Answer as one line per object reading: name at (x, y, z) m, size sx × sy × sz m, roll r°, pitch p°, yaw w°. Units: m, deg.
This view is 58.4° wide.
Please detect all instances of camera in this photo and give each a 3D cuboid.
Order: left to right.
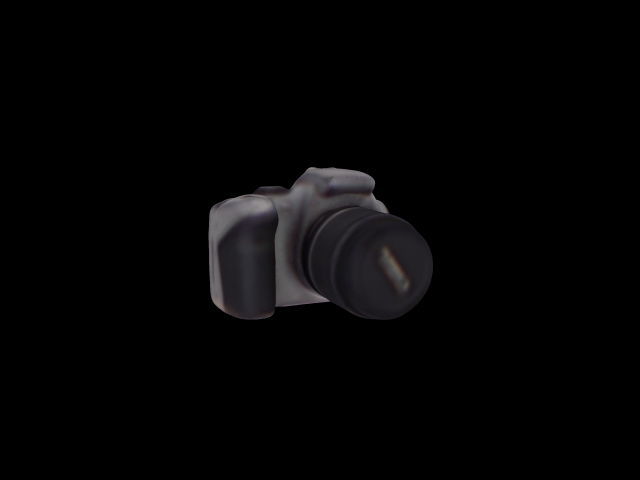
camera at (0.004, 0.001, 0.400) m, size 0.143 × 0.101 × 0.136 m, roll -4°, pitch 10°, yaw -23°
